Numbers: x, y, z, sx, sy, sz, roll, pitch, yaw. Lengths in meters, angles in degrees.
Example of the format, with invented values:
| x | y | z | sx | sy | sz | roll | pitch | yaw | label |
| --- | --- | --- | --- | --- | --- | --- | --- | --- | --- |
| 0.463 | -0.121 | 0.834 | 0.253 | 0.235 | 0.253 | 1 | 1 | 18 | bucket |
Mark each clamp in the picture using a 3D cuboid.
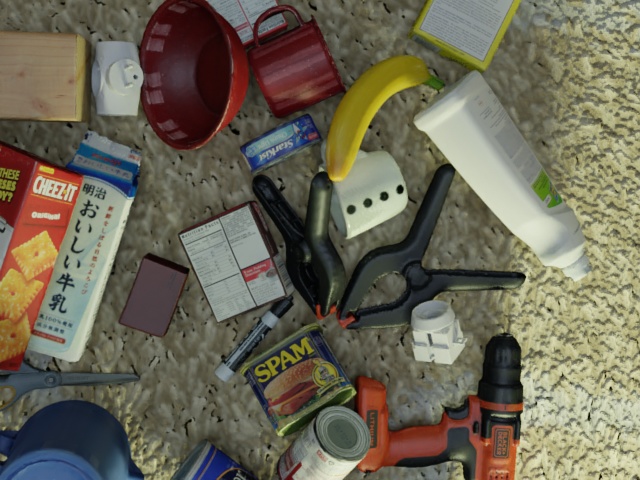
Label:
| x | y | z | sx | sy | sz | roll | pitch | yaw | label |
| --- | --- | --- | --- | --- | --- | --- | --- | --- | --- |
| 0.104 | 0.024 | 1.177 | 0.210 | 0.036 | 0.164 | -27 | 103 | 1 | clamp |
| -0.008 | 0.001 | 1.144 | 0.039 | 0.120 | 0.171 | -28 | 100 | -31 | clamp |

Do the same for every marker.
| x | y | z | sx | sy | sz | roll | pitch | yaw | label |
| --- | --- | --- | --- | --- | --- | --- | --- | --- | --- |
| -0.071 | 0.107 | 1.187 | 0.020 | 0.020 | 0.121 | 40 | 91 | -5 | marker |

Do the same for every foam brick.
| x | y | z | sx | sy | sz | roll | pitch | yaw | label |
| --- | --- | --- | --- | --- | --- | --- | --- | --- | --- |
| -0.179 | 0.061 | 1.162 | 0.053 | 0.051 | 0.078 | 22 | 92 | -4 | foam brick |

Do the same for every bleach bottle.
| x | y | z | sx | sy | sz | roll | pitch | yaw | label |
| --- | --- | --- | --- | --- | --- | --- | --- | --- | --- |
| 0.208 | -0.058 | 1.150 | 0.068 | 0.102 | 0.251 | -33 | 97 | 37 | bleach bottle |

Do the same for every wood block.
| x | y | z | sx | sy | sz | roll | pitch | yaw | label |
| --- | --- | --- | --- | --- | --- | --- | --- | --- | --- |
| -0.351 | -0.171 | 1.119 | 0.206 | 0.091 | 0.090 | 1 | 94 | -2 | wood block |

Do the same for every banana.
| x | y | z | sx | sy | sz | roll | pitch | yaw | label |
| --- | --- | --- | --- | --- | --- | --- | --- | --- | --- |
| 0.059 | -0.142 | 1.123 | 0.069 | 0.037 | 0.197 | 49 | 60 | -3 | banana |

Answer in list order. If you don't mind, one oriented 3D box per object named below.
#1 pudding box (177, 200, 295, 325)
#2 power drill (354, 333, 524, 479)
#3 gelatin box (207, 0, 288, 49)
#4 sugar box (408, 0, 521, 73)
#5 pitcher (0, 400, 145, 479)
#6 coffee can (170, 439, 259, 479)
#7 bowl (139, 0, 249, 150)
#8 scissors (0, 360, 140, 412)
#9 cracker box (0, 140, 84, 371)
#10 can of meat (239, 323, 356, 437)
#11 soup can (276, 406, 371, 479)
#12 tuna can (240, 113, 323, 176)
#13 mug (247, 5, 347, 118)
| x | y | z | sx | sy | sz | roll | pitch | yaw | label |
| --- | --- | --- | --- | --- | --- | --- | --- | --- | --- |
| -0.091 | 0.024 | 1.163 | 0.090 | 0.039 | 0.113 | -22 | 93 | 13 | pudding box |
| 0.132 | 0.191 | 1.182 | 0.187 | 0.057 | 0.184 | 3 | 93 | -2 | power drill |
| -0.085 | -0.255 | 1.156 | 0.073 | 0.030 | 0.089 | -26 | 95 | -2 | gelatin box |
| 0.176 | -0.281 | 1.160 | 0.093 | 0.048 | 0.176 | 27 | 89 | -4 | sugar box |
| -0.271 | 0.240 | 1.073 | 0.149 | 0.243 | 0.145 | -26 | 92 | -8 | pitcher |
| -0.099 | 0.299 | 1.156 | 0.140 | 0.103 | 0.103 | 38 | 91 | -5 | coffee can |
| -0.124 | -0.175 | 1.122 | 0.055 | 0.162 | 0.162 | -6 | 96 | -44 | bowl |
| -0.309 | 0.137 | 1.179 | 0.201 | 0.016 | 0.096 | -16 | 94 | -2 | scissors |
| -0.345 | 0.007 | 1.102 | 0.164 | 0.072 | 0.214 | 22 | 93 | 38 | cracker box |
| -0.023 | 0.153 | 1.158 | 0.102 | 0.057 | 0.084 | -32 | 69 | 0 | can of meat |
| 0.003 | 0.231 | 1.149 | 0.068 | 0.068 | 0.102 | 31 | 133 | -4 | soup can |
| -0.042 | -0.102 | 1.141 | 0.086 | 0.086 | 0.034 | -26 | 93 | -1 | tuna can |
| -0.031 | -0.191 | 1.131 | 0.081 | 0.093 | 0.117 | -24 | 113 | 4 | mug |
